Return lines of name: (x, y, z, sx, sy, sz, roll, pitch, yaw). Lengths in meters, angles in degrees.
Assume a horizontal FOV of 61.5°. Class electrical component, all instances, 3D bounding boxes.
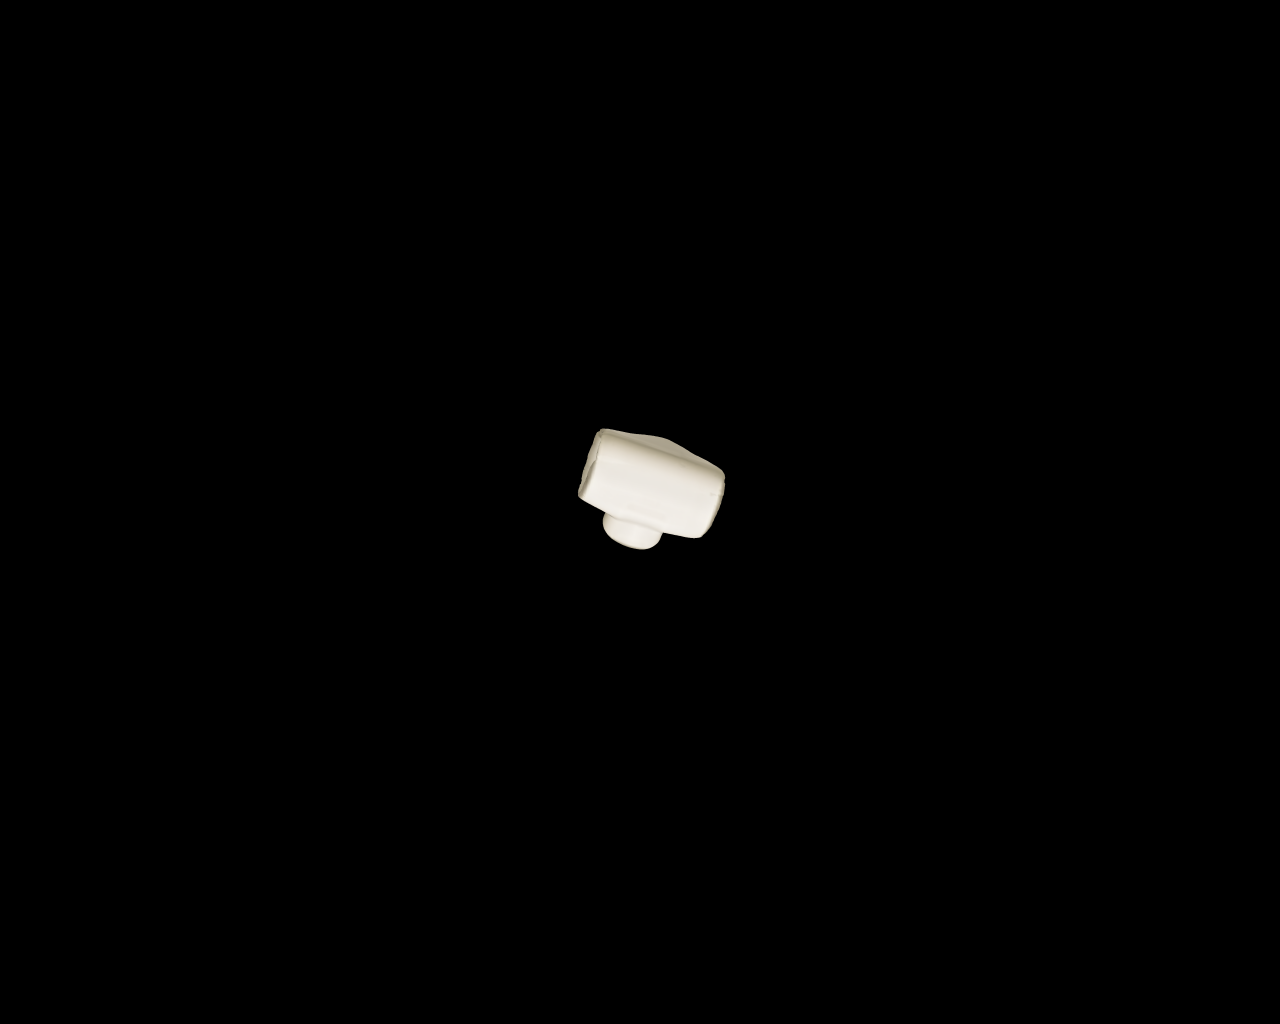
electrical component: (0.001, -0.003, 0.650, 0.077, 0.079, 0.043, 18, 29, -10)
